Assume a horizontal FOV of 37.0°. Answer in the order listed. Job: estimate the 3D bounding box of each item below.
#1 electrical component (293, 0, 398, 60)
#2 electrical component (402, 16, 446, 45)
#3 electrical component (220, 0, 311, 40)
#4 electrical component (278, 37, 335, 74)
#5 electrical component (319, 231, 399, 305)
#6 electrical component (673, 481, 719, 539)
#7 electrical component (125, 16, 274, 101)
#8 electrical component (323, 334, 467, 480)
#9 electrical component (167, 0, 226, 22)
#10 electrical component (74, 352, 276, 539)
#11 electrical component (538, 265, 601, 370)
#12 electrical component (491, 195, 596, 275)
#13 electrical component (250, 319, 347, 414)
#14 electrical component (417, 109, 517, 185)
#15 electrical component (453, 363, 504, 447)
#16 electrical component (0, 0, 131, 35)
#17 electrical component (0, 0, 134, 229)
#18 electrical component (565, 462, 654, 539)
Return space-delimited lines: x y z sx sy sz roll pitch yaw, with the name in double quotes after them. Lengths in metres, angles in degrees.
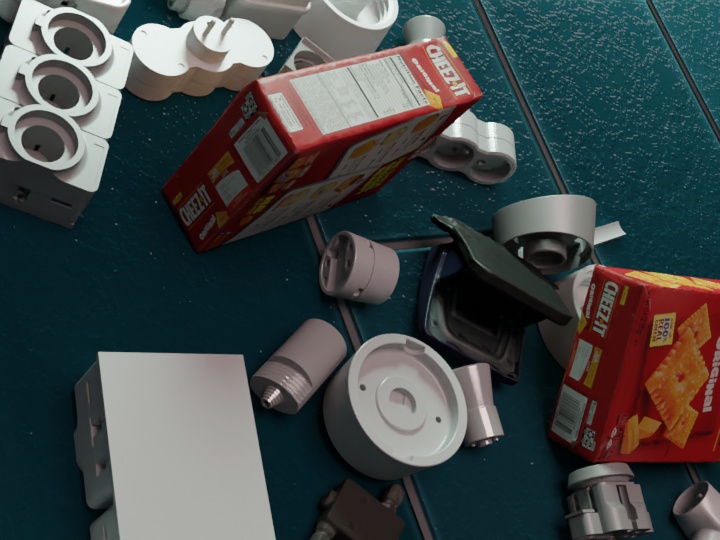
-0.013 -0.263 1.047 0.108 0.060 0.108 18 53 -26 "electrical component"
0.065 -0.222 1.089 0.045 0.045 0.055 19 54 -25 "electrical component"
-0.098 -0.279 1.000 0.078 0.057 0.113 0 63 -36 "electrical component"
-0.056 -0.163 0.953 0.042 0.064 0.081 37 47 -11 "electrical component"
0.000 0.000 0.897 0.047 0.055 0.055 16 54 -31 "electrical component"
0.321 0.246 0.976 0.077 0.043 0.079 45 47 -3 "electrical component"
-0.130 -0.188 0.909 0.138 0.074 0.052 -16 72 -40 "electrical component"
0.022 0.111 0.838 0.108 0.060 0.108 18 54 -26 "electrical component"
-0.152 -0.243 0.949 0.062 0.043 0.043 13 56 -27 "electrical component"
-0.122 0.152 0.709 0.105 0.060 0.186 4 60 -33 "electrical component"
0.229 0.046 1.024 0.108 0.060 0.108 18 54 -26 "electrical component"
0.174 -0.037 1.016 0.099 0.099 0.064 17 60 -26 "electrical component"
-0.049 0.077 0.820 0.043 0.043 0.081 46 47 -2 "electrical component"
0.090 -0.140 1.049 0.138 0.052 0.073 18 54 -26 "electrical component"
0.096 0.115 0.902 0.044 0.044 0.065 -2 69 -36 "electrical component"
-0.239 -0.221 0.862 0.095 0.059 0.053 9 58 -31 "electrical component"
-0.232 -0.120 0.802 0.089 0.062 0.150 22 52 -23 "electrical component"
0.210 0.199 0.918 0.078 0.058 0.057 7 62 -32 "electrical component"
